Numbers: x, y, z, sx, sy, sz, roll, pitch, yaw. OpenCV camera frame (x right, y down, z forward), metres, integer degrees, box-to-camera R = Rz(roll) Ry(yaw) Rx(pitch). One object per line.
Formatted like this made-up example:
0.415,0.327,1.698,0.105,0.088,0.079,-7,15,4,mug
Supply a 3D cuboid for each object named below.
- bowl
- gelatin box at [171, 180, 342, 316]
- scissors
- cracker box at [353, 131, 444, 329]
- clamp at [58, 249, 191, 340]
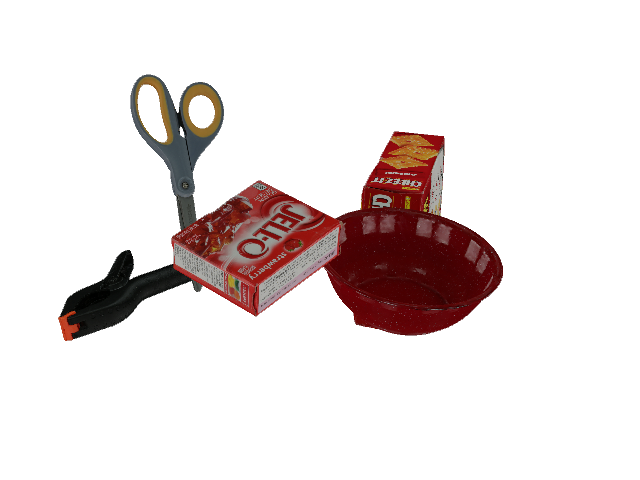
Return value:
0.073,0.034,0.924,0.162,0.055,0.162,5,30,-3,bowl
-0.040,0.002,0.693,0.073,0.030,0.089,28,45,29,gelatin box
-0.111,-0.062,0.976,0.096,0.202,0.016,-22,-3,-28,scissors
0.091,-0.016,1.206,0.072,0.164,0.213,7,22,11,cracker box
-0.212,0.057,1.171,0.120,0.039,0.171,-5,26,29,clamp
